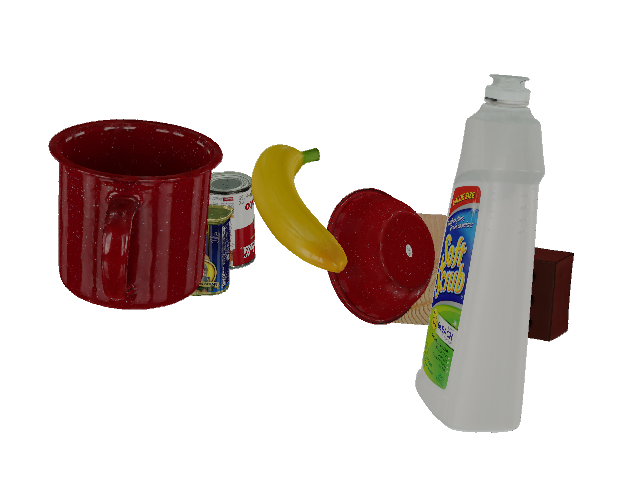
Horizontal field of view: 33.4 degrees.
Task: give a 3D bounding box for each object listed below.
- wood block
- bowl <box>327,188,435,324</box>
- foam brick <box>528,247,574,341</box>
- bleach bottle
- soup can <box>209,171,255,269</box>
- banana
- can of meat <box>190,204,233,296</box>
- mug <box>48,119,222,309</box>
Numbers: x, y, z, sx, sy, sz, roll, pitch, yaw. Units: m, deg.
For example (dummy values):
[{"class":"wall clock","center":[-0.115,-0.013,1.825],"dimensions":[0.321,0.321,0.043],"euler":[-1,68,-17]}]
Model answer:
[{"class":"wood block","center":[0.144,0.038,1.589],"dimensions":[0.091,0.090,0.206],"euler":[4,24,3]},{"class":"bowl","center":[0.082,0.015,1.230],"dimensions":[0.161,0.162,0.055],"euler":[0,-8,-42]},{"class":"foam brick","center":[0.202,0.049,0.999],"dimensions":[0.053,0.078,0.051],"euler":[9,15,30]},{"class":"bleach bottle","center":[0.120,0.006,0.776],"dimensions":[0.068,0.251,0.102],"euler":[2,14,-11]},{"class":"soup can","center":[-0.114,-0.025,1.292],"dimensions":[0.068,0.102,0.068],"euler":[0,25,0]},{"class":"banana","center":[-0.023,-0.037,0.917],"dimensions":[0.069,0.037,0.198],"euler":[-3,35,-6]},{"class":"can of meat","center":[-0.141,0.008,1.089],"dimensions":[0.102,0.084,0.057],"euler":[5,17,10]},{"class":"mug","center":[-0.103,-0.009,0.583],"dimensions":[0.093,0.081,0.117],"euler":[4,24,-6]}]
